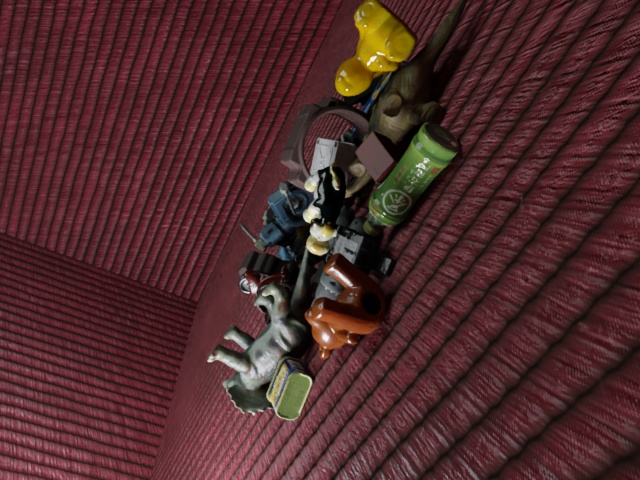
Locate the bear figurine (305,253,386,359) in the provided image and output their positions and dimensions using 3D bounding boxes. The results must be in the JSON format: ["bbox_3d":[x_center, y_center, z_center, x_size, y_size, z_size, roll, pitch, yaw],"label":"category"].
[{"bbox_3d":[0.022,0.120,0.908,0.196,0.132,0.120,-33,32,56],"label":"bear figurine"}]

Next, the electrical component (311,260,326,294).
[{"bbox_3d":[-0.003,0.086,1.197,0.102,0.045,0.078,-95,30,-61],"label":"electrical component"}]

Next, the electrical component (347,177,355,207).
[{"bbox_3d":[0.065,-0.101,1.273,0.094,0.021,0.063,-61,16,23],"label":"electrical component"}]

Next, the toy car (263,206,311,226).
[{"bbox_3d":[-0.065,-0.072,1.443,0.202,0.056,0.073,-6,52,29],"label":"toy car"}]

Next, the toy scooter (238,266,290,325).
[{"bbox_3d":[-0.099,0.131,1.277,0.135,0.183,0.075,-35,9,29],"label":"toy scooter"}]

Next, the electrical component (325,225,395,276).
[{"bbox_3d":[0.069,0.027,0.928,0.119,0.047,0.074,33,104,49],"label":"electrical component"}]

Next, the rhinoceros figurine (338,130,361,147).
[{"bbox_3d":[0.046,-0.196,1.379,0.190,0.073,0.112,-61,15,23],"label":"rhinoceros figurine"}]

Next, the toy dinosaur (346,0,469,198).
[{"bbox_3d":[0.159,-0.263,1.027,0.471,0.105,0.199,-54,16,28],"label":"toy dinosaur"}]

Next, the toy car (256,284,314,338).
[{"bbox_3d":[-0.083,0.196,1.235,0.202,0.089,0.053,-62,14,15],"label":"toy car"}]

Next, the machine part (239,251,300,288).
[{"bbox_3d":[-0.123,0.088,1.384,0.179,0.179,0.056,-35,33,64],"label":"machine part"}]

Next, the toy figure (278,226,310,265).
[{"bbox_3d":[-0.074,0.005,1.477,0.082,0.089,0.180,-41,27,49],"label":"toy figure"}]

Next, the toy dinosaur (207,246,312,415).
[{"bbox_3d":[-0.094,0.217,1.153,0.404,0.192,0.131,-48,6,12],"label":"toy dinosaur"}]

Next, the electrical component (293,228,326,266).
[{"bbox_3d":[-0.003,-0.004,1.263,0.115,0.058,0.134,-63,9,-27],"label":"electrical component"}]

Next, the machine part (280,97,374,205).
[{"bbox_3d":[0.032,-0.190,1.162,0.201,0.201,0.087,-68,18,-2],"label":"machine part"}]

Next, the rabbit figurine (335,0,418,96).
[{"bbox_3d":[0.092,-0.351,1.021,0.173,0.122,0.162,-50,5,20],"label":"rabbit figurine"}]

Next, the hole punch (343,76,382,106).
[{"bbox_3d":[0.128,-0.341,1.313,0.116,0.092,0.142,-29,26,17],"label":"hole punch"}]

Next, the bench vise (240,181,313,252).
[{"bbox_3d":[-0.085,-0.070,1.281,0.224,0.129,0.240,-32,-16,-3],"label":"bench vise"}]

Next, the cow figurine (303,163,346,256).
[{"bbox_3d":[0.015,-0.058,1.021,0.098,0.068,0.167,146,129,-61],"label":"cow figurine"}]

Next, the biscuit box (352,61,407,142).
[{"bbox_3d":[0.144,-0.308,1.217,0.202,0.063,0.059,-55,18,39],"label":"biscuit box"}]

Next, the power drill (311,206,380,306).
[{"bbox_3d":[0.031,0.033,1.086,0.232,0.086,0.207,-59,13,23],"label":"power drill"}]
